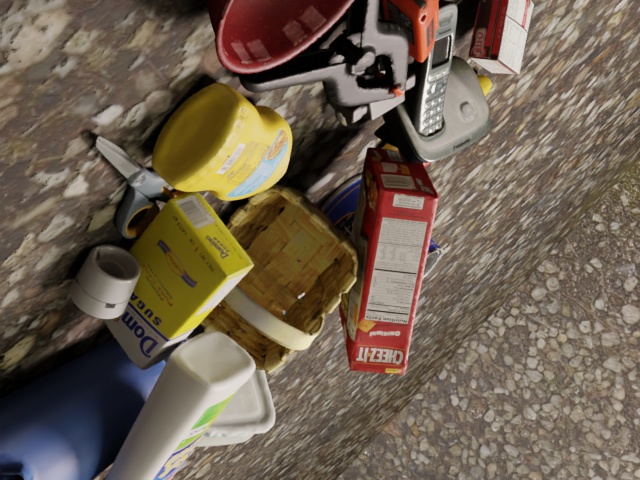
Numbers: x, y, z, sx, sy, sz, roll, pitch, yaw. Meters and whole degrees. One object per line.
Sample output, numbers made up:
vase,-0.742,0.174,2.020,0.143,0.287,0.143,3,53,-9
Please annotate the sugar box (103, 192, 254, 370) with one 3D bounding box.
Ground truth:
sugar box,-0.145,0.042,1.013,0.048,0.093,0.176,-24,162,-52

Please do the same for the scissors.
scissors,-0.168,-0.041,0.925,0.096,0.016,0.201,-46,163,12

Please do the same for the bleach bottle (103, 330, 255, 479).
bleach bottle,-0.164,0.212,1.094,0.251,0.068,0.102,-57,165,24

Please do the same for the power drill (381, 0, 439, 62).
power drill,0.145,-0.261,1.034,0.187,0.057,0.184,-44,160,-5

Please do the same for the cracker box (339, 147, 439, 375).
cracker box,0.075,0.021,1.204,0.164,0.072,0.214,-98,-164,-69

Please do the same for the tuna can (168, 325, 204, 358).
tuna can,-0.157,0.095,1.173,0.034,0.086,0.086,-46,163,16

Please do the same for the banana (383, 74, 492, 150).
banana,0.155,-0.159,1.343,0.197,0.037,0.070,-35,160,-23

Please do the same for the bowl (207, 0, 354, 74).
bowl,-0.028,-0.200,0.782,0.162,0.055,0.162,-38,163,-14

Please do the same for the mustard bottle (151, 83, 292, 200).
mustard bottle,-0.074,-0.081,0.970,0.096,0.058,0.191,-51,162,9

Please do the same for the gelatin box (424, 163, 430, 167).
gelatin box,0.121,-0.111,1.398,0.089,0.030,0.073,-36,162,-20

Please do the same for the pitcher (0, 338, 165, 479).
pitcher,-0.275,0.199,1.117,0.242,0.149,0.145,-32,146,-41

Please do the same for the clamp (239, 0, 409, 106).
clamp,0.020,-0.167,0.979,0.164,0.036,0.209,-42,154,5

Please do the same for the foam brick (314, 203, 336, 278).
foam brick,-0.009,0.002,1.296,0.051,0.078,0.052,-48,163,23

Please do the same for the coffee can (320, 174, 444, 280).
coffee can,0.073,-0.002,1.365,0.102,0.140,0.103,-39,163,-14

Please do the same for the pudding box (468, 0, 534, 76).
pudding box,0.202,-0.236,1.190,0.113,0.039,0.090,4,99,-66
